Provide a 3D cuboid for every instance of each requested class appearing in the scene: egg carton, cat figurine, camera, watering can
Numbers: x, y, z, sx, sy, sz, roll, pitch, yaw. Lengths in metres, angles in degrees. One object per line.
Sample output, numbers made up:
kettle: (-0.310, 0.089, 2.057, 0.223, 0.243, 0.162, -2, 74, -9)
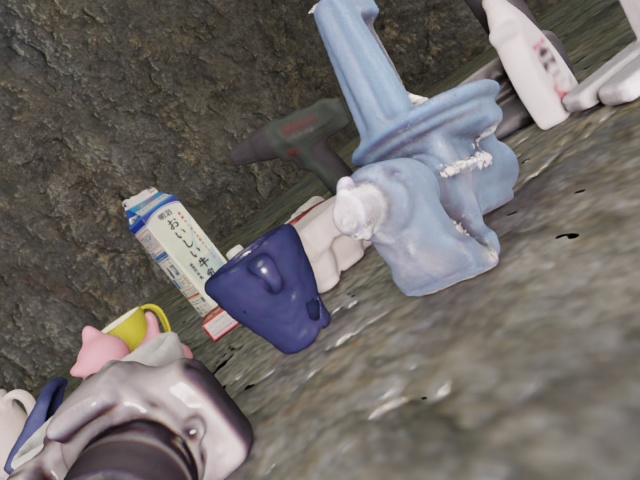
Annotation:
egg carton: (0.006, 0.002, 0.648, 0.150, 0.069, 0.107, -43, 11, -37)
cat figurine: (-0.244, 0.145, 0.721, 0.128, 0.118, 0.067, -42, 10, -33)
camera: (-0.123, 0.139, 0.325, 0.143, 0.101, 0.137, -36, 9, 2)
watering can: (-0.465, 0.253, 0.770, 0.173, 0.194, 0.100, -39, 9, -13)

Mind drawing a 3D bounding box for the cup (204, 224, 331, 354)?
cup: (-0.032, 0.047, 0.472, 0.092, 0.095, 0.117, -39, 9, -12)

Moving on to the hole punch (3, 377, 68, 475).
hole punch: (-0.334, 0.234, 0.696, 0.101, 0.091, 0.108, -38, 9, -9)

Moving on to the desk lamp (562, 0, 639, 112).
desk lamp: (0.271, -0.260, 0.505, 0.203, 0.213, 0.118, -37, 9, -5)

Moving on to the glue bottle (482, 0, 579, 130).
glue bottle: (0.206, -0.201, 0.590, 0.037, 0.173, 0.078, -27, 13, 46)

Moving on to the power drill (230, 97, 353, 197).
power drill: (-0.019, -0.134, 1.012, 0.229, 0.208, 0.076, -34, 9, 18)

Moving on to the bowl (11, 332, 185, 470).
bowl: (-0.176, 0.161, 0.507, 0.167, 0.075, 0.167, -36, 9, 7)

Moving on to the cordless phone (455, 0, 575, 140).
cordless phone: (0.198, -0.220, 0.680, 0.147, 0.185, 0.094, -33, 10, 24)

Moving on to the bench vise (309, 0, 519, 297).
bench vise: (0.060, -0.087, 0.401, 0.121, 0.220, 0.207, -33, 9, 23)
